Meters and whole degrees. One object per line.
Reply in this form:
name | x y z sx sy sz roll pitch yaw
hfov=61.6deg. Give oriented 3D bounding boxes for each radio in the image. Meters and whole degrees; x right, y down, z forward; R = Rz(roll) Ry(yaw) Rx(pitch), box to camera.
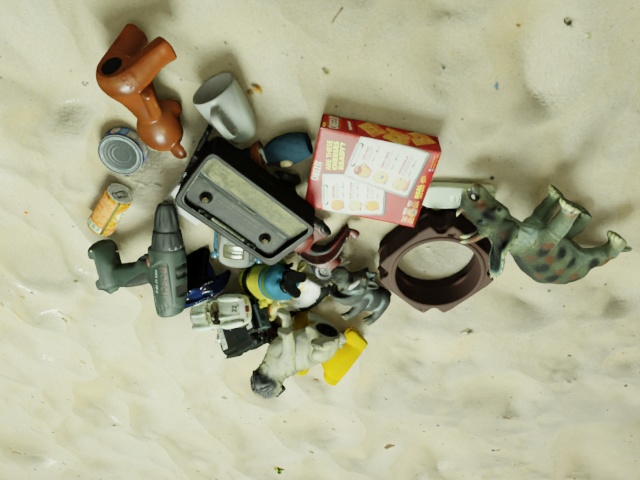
radio | -0.131 -0.062 0.949 0.229 0.073 0.131 37 119 -22

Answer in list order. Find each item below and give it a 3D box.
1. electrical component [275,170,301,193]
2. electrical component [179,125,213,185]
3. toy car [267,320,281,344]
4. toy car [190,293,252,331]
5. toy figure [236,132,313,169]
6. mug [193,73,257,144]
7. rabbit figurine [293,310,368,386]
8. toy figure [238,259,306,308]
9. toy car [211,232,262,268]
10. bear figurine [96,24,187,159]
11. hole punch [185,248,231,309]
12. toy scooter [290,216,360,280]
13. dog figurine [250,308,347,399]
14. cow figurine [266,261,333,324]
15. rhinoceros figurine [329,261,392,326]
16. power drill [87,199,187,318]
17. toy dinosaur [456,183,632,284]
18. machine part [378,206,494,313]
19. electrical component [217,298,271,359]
electrical component | -0.079 -0.085 1.025 0.045 0.078 0.102 21 136 -42
electrical component | -0.209 -0.150 0.979 0.048 0.075 0.119 28 120 -18
toy car | -0.095 0.237 1.276 0.089 0.053 0.202 -39 114 24
toy car | -0.222 0.157 1.164 0.202 0.073 0.056 -12 172 40
toy figure | -0.091 -0.153 0.972 0.155 0.064 0.057 -13 126 14
mug | -0.152 -0.211 0.913 0.081 0.110 0.107 -25 134 14
rabbit figurine | 0.000 0.237 1.228 0.173 0.122 0.162 42 86 1
toy figure | -0.101 0.084 1.109 0.089 0.082 0.180 51 153 -16
toy car | -0.160 0.000 1.070 0.109 0.103 0.161 8 129 -3
bear figurine | -0.277 -0.237 0.905 0.132 0.120 0.195 -53 147 -10
hole punch | -0.260 0.097 1.146 0.142 0.116 0.092 -21 131 19
toy scooter | -0.002 -0.003 1.074 0.135 0.075 0.183 -37 120 27
dog figurine | -0.048 0.260 1.144 0.172 0.121 0.190 17 112 -1
cow figurine | -0.048 0.129 1.184 0.098 0.068 0.167 29 124 -24
rhinoceros figurine | 0.083 0.110 1.119 0.112 0.073 0.190 -38 139 18
power drill | -0.351 0.035 1.058 0.207 0.086 0.231 -2 106 19
toy dinosaur | 0.431 0.019 1.002 0.404 0.131 0.192 27 115 -29
machine part | 0.234 0.045 1.087 0.201 0.087 0.201 38 121 -21
electrical component | -0.170 0.190 1.195 0.134 0.115 0.058 -30 163 35
